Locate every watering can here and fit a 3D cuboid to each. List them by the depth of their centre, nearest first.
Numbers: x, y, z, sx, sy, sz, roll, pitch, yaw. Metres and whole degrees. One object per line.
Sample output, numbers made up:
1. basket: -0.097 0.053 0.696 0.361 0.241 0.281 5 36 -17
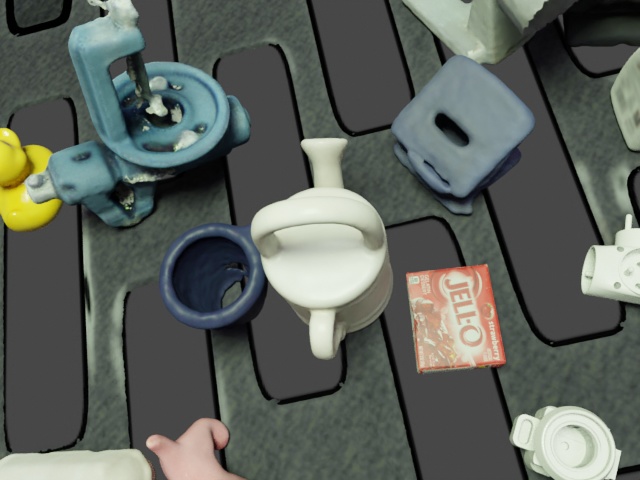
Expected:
1. watering can: 0.002 0.002 0.458 0.101 0.194 0.172 -22 69 1

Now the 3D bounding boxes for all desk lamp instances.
1. desk lamp: 0.165 -0.253 0.513 0.118 0.214 0.203 -37 69 -5

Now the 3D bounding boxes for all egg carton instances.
1. egg carton: -0.210 0.232 0.475 0.150 0.069 0.107 -6 70 7

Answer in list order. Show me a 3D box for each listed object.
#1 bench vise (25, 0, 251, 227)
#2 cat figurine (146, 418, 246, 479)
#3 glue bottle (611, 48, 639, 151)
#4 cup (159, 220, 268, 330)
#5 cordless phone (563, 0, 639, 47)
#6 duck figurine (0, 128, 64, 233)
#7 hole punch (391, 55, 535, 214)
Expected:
1. bench vise: -0.171 -0.096 0.505 0.121 0.220 0.207 39 81 19
2. cat figurine: -0.091 0.200 0.442 0.067 0.118 0.127 -40 70 -6
3. glue bottle: 0.293 -0.146 0.476 0.037 0.173 0.078 -8 70 6
4. cup: -0.075 0.032 0.512 0.091 0.095 0.118 41 81 19
5. cordless phone: 0.296 -0.265 0.512 0.147 0.185 0.094 -3 70 8
6. duck figurine: -0.315 -0.065 0.588 0.077 0.086 0.104 -12 69 5
7. hole punch: 0.128 -0.096 0.528 0.101 0.091 0.108 -39 70 -6
